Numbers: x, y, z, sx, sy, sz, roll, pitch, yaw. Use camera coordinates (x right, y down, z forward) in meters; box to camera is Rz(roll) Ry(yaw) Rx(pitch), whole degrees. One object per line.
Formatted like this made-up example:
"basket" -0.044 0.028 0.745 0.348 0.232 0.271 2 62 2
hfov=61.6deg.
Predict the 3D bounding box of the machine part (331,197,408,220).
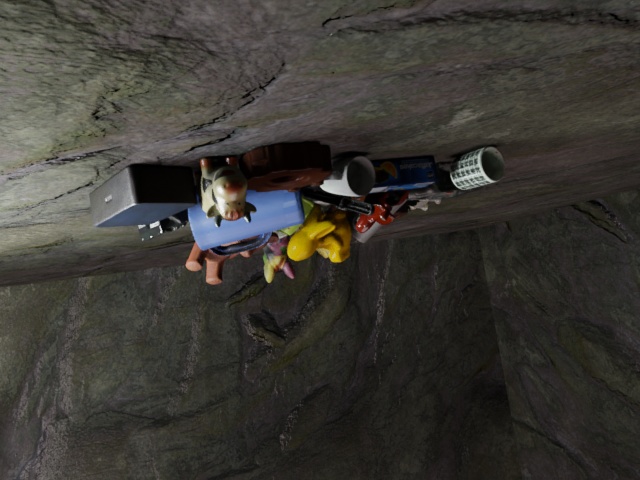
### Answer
"machine part" 0.139 -0.096 1.559 0.201 0.087 0.201 -7 176 -10

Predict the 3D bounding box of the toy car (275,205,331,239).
"toy car" -0.040 -0.071 1.412 0.202 0.056 0.073 -32 176 -12

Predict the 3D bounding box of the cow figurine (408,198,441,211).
"cow figurine" 0.278 -0.122 1.588 0.098 0.068 0.167 -1 170 -18

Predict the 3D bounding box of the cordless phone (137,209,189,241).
"cordless phone" -0.324 -0.067 1.242 0.184 0.088 0.147 -19 -177 -43

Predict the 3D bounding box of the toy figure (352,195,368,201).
"toy figure" 0.085 -0.120 1.361 0.064 0.058 0.154 -11 171 -7

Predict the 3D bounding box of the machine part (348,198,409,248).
"machine part" 0.146 -0.075 1.401 0.243 0.079 0.079 -46 160 20

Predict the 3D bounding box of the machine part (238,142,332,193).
"machine part" -0.064 -0.130 0.994 0.179 0.056 0.179 -8 173 -1

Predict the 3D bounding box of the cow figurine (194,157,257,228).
"cow figurine" -0.173 -0.081 0.955 0.085 0.127 0.195 -10 178 -20

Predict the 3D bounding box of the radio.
"radio" -0.338 -0.079 1.021 0.131 0.073 0.230 -6 176 -40

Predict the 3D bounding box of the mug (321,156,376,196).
"mug" 0.040 -0.125 1.095 0.109 0.080 0.107 -13 -171 -37

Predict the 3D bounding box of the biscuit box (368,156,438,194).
"biscuit box" 0.158 -0.143 1.188 0.203 0.062 0.059 -7 174 -17

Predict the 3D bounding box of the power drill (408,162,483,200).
"power drill" 0.337 -0.151 1.379 0.232 0.086 0.207 -6 -178 -2

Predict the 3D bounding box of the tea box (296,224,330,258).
"tea box" -0.010 -0.028 1.591 0.068 0.169 0.098 -51 -169 -18

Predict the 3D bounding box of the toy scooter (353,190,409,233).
"toy scooter" 0.156 -0.089 1.265 0.184 0.075 0.135 -51 -168 -6

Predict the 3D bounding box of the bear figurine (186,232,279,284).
"bear figurine" -0.208 0.022 1.307 0.196 0.132 0.120 -8 147 24

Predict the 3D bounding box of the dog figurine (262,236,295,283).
"dog figurine" -0.123 0.007 1.518 0.108 0.219 0.191 -10 176 -20

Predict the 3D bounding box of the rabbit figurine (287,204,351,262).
"rabbit figurine" -0.003 -0.004 1.356 0.173 0.122 0.162 -23 150 -32
